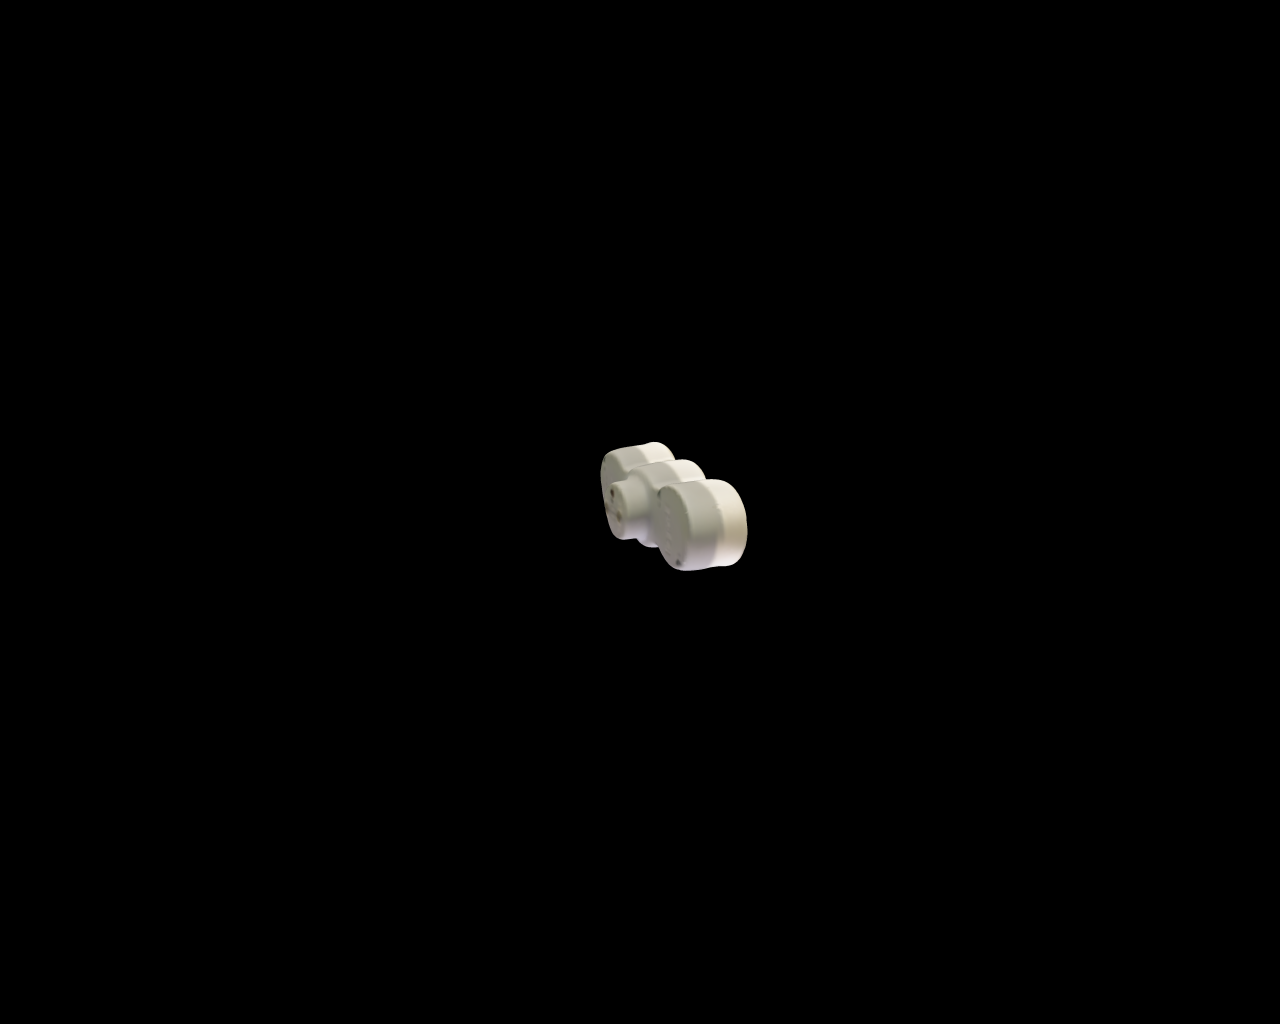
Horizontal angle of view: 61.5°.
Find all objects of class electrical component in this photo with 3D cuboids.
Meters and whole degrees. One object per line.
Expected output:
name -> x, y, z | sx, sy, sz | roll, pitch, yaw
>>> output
electrical component -> 0.001, -0.003, 0.650 | 0.074, 0.052, 0.138 | -8, 20, -22
